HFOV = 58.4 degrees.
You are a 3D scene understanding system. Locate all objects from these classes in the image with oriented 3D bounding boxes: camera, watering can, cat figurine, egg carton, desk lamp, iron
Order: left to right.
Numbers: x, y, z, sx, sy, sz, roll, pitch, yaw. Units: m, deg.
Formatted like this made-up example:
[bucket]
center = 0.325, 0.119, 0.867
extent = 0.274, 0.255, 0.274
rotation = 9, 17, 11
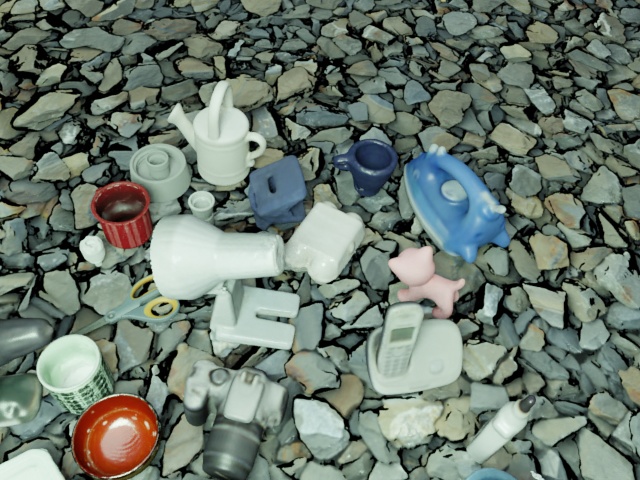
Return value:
[watering can]
center = -0.184, -0.197, 1.027
extent = 0.173, 0.194, 0.101
rotation = -4, 55, -8
[camera]
center = -0.125, 0.243, 0.773
extent = 0.143, 0.101, 0.137
rotation = 14, 54, 4
[desk lamp]
center = -0.129, 0.057, 0.838
extent = 0.203, 0.213, 0.118
rotation = 8, 54, 0
[egg carton]
center = 0.009, 0.004, 0.980
extent = 0.107, 0.069, 0.150
rotation = 25, 56, 12
[cat figurine]
center = 0.172, 0.059, 0.928
extent = 0.127, 0.118, 0.067
rotation = 22, 55, 10
[iron]
center = 0.237, -0.091, 1.029
extent = 0.119, 0.141, 0.257
rotation = -23, 60, -20

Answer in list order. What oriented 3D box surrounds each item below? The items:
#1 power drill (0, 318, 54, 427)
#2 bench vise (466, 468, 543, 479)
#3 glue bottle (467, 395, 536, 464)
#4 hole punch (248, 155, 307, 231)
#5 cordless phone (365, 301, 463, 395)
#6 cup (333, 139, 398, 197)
[power drill]
center = -0.434, 0.169, 0.727
extent = 0.230, 0.208, 0.075
rotation = -7, 55, -11
[bench vise]
center = 0.191, 0.342, 0.662
extent = 0.208, 0.220, 0.121
rotation = -26, 61, -22
[glue bottle]
center = 0.251, 0.245, 0.767
extent = 0.078, 0.173, 0.037
rotation = -36, 65, -27
[hole punch]
center = -0.077, -0.087, 1.023
extent = 0.101, 0.091, 0.108
rotation = -8, 55, -12
[cordless phone]
center = 0.144, 0.144, 0.822
extent = 0.148, 0.185, 0.094
rotation = -8, 55, -12
[cup]
center = 0.080, -0.125, 1.065
extent = 0.118, 0.095, 0.091
rotation = -3, 55, -8
